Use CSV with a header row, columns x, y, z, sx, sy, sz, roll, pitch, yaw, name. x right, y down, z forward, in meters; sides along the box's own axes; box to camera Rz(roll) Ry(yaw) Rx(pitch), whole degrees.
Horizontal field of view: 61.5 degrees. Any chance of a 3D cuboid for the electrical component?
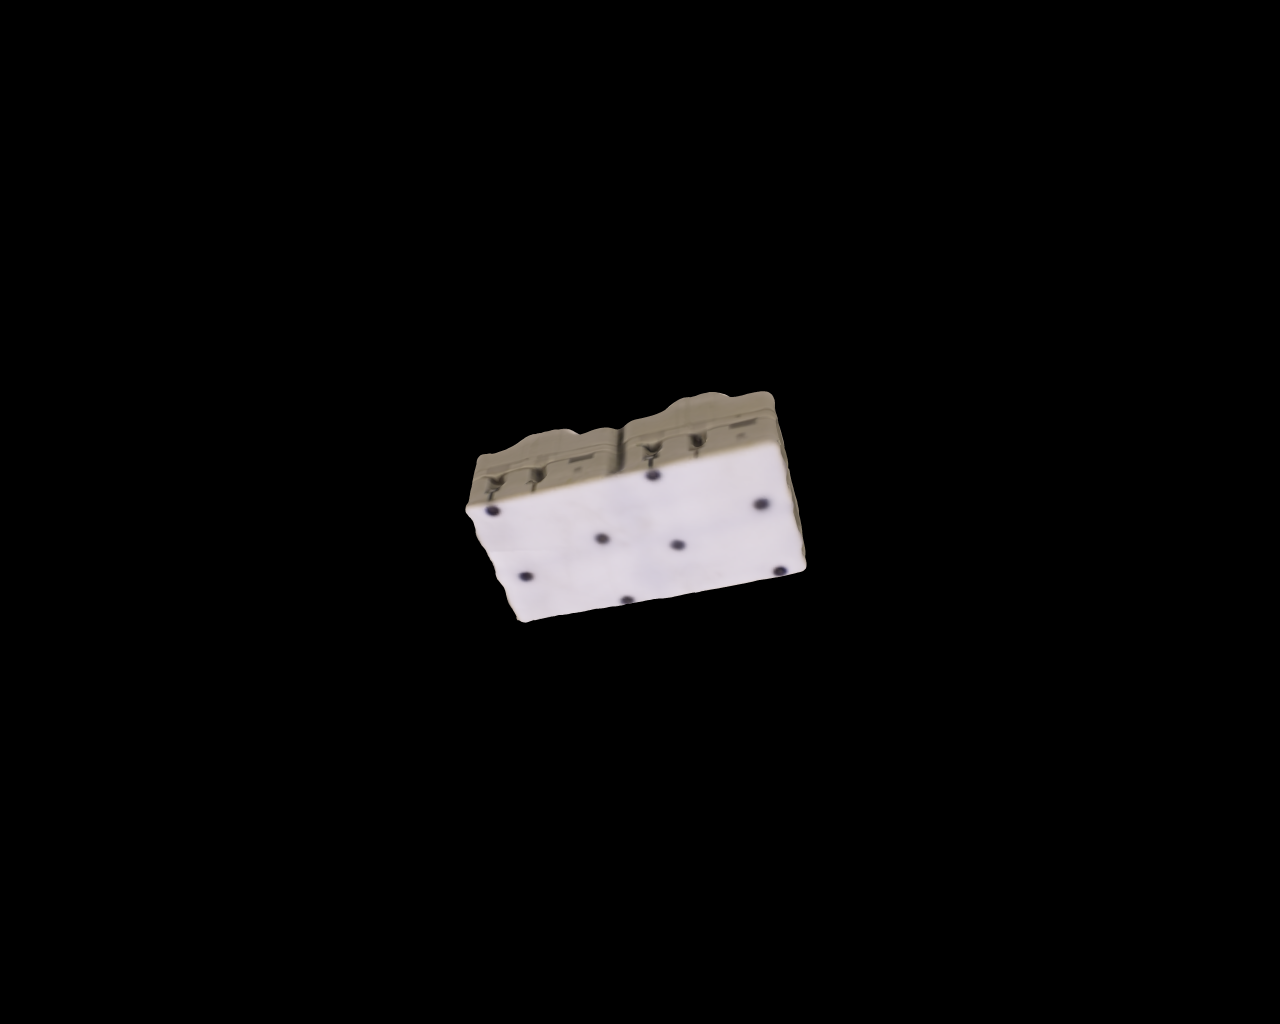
x,y,z,sx,sy,sz,roll,pitch,yaw,name
0.001,-0.003,0.650,0.186,0.105,0.060,-12,40,10,electrical component
